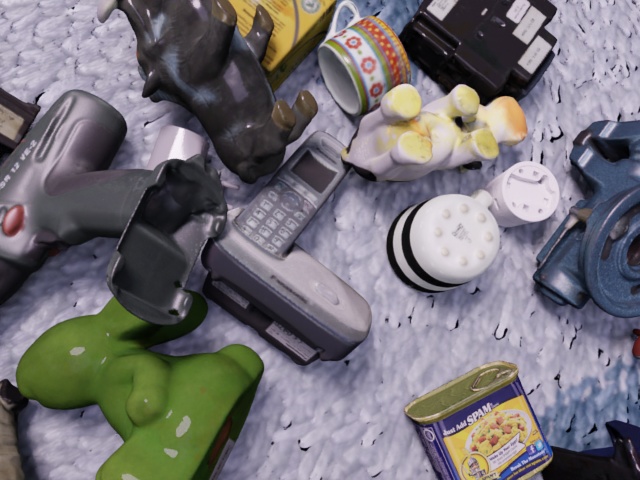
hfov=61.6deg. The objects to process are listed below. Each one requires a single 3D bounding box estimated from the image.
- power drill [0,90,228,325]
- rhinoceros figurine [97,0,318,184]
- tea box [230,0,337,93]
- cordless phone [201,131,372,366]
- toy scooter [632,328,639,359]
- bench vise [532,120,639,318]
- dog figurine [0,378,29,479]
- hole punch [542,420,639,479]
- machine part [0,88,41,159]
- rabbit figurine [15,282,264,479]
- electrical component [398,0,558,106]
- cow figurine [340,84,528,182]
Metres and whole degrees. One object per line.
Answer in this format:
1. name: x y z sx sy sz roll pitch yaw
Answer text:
1. power drill: -0.179 0.001 0.387 0.208 0.085 0.232 9 68 35
2. rhinoceros figurine: -0.087 -0.134 0.417 0.112 0.073 0.190 -32 100 31
3. tea box: -0.081 -0.220 0.477 0.169 0.068 0.098 41 78 -2
4. cordless phone: 0.000 -0.001 0.458 0.146 0.088 0.184 37 59 -2
5. toy scooter: 0.358 0.065 0.503 0.135 0.075 0.183 6 85 -7
6. bench vise: 0.294 -0.017 0.432 0.223 0.241 0.128 -45 116 1
7. dog figurine: -0.251 0.200 0.348 0.172 0.191 0.121 -51 126 -5
8. hole punch: 0.265 0.218 0.446 0.092 0.116 0.142 -10 83 -19
9. machine part: -0.285 -0.063 0.418 0.039 0.084 0.139 21 81 37
10. rabbit figurine: -0.140 0.101 0.397 0.170 0.121 0.159 23 74 10
11. electrical component: 0.158 -0.195 0.518 0.134 0.058 0.115 40 79 -2
12. cow figurine: 0.105 -0.088 0.482 0.167 0.098 0.068 -9 80 -31
